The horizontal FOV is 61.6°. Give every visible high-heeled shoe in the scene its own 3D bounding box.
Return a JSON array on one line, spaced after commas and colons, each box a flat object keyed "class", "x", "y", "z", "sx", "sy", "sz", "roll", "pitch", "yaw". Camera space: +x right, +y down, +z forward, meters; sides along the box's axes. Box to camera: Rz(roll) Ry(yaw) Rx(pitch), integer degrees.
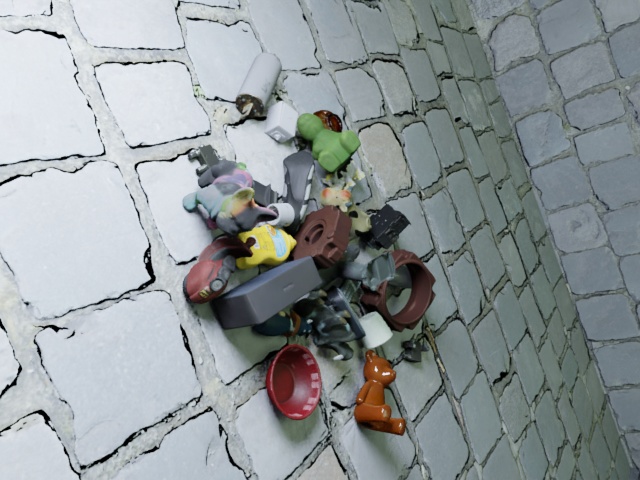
[{"class": "high-heeled shoe", "x": -0.055, "y": -0.126, "z": 1.383, "sx": 0.249, "sy": 0.086, "sz": 0.145, "roll": -71, "pitch": 160, "yaw": -56}]

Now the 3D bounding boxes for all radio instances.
[{"class": "radio", "x": -0.112, "y": 0.112, "z": 1.157, "sx": 0.229, "sy": 0.131, "sz": 0.073, "roll": -27, "pitch": 97, "yaw": -52}]

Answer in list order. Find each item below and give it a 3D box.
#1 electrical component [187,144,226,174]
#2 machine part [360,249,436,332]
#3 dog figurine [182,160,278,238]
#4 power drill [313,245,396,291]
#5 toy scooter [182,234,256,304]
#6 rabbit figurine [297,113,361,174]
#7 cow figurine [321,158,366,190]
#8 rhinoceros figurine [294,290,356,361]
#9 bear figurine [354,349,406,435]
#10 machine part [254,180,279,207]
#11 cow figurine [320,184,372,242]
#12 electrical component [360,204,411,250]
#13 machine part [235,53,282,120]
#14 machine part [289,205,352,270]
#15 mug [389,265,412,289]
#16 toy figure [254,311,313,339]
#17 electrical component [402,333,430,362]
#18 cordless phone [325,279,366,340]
[{"class": "electrical component", "x": -0.250, "y": -0.181, "z": 1.194, "sx": 0.094, "sy": 0.021, "sz": 0.063, "roll": -37, "pitch": 105, "yaw": -49}, {"class": "machine part", "x": 0.226, "y": 0.143, "z": 1.530, "sx": 0.201, "sy": 0.087, "sz": 0.200, "roll": -51, "pitch": 119, "yaw": -16}, {"class": "dog figurine", "x": -0.164, "y": -0.087, "z": 1.090, "sx": 0.108, "sy": 0.219, "sz": 0.191, "roll": 51, "pitch": 60, "yaw": -32}, {"class": "power drill", "x": 0.086, "y": 0.063, "z": 1.357, "sx": 0.232, "sy": 0.208, "sz": 0.085, "roll": -26, "pitch": 115, "yaw": -41}, {"class": "toy scooter", "x": -0.194, "y": 0.046, "z": 1.082, "sx": 0.075, "sy": 0.135, "sz": 0.184, "roll": 49, "pitch": 45, "yaw": -29}, {"class": "rabbit figurine", "x": 0.014, "y": -0.272, "z": 1.433, "sx": 0.170, "sy": 0.121, "sz": 0.159, "roll": 46, "pitch": 5, "yaw": -1}, {"class": "cow figurine", "x": 0.057, "y": -0.183, "z": 1.527, "sx": 0.098, "sy": 0.068, "sz": 0.167, "roll": 58, "pitch": 37, "yaw": -8}, {"class": "rhinoceros figurine", "x": 0.019, "y": 0.211, "z": 1.298, "sx": 0.190, "sy": 0.112, "sz": 0.073, "roll": 48, "pitch": 14, "yaw": -8}, {"class": "bear figurine", "x": 0.162, "y": 0.387, "z": 1.387, "sx": 0.120, "sy": 0.132, "sz": 0.196, "roll": 50, "pitch": 49, "yaw": -33}, {"class": "machine part", "x": -0.150, "y": -0.108, "z": 1.274, "sx": 0.138, "sy": 0.039, "sz": 0.084, "roll": 31, "pitch": 59, "yaw": -42}, {"class": "cow figurine", "x": 0.069, "y": -0.074, "z": 1.452, "sx": 0.194, "sy": 0.127, "sz": 0.085, "roll": 38, "pitch": 47, "yaw": -39}, {"class": "electrical component", "x": 0.184, "y": -0.034, "z": 1.569, "sx": 0.134, "sy": 0.115, "sz": 0.058, "roll": -45, "pitch": 118, "yaw": -1}, {"class": "machine part", "x": -0.152, "y": -0.389, "z": 1.347, "sx": 0.079, "sy": 0.079, "sz": 0.243, "roll": 43, "pitch": 46, "yaw": -32}, {"class": "machine part", "x": -0.003, "y": -0.004, "z": 1.308, "sx": 0.056, "sy": 0.179, "sz": 0.179, "roll": 38, "pitch": 49, "yaw": -31}, {"class": "mug", "x": 0.241, "y": 0.092, "z": 1.631, "sx": 0.107, "sy": 0.081, "sz": 0.109, "roll": 6, "pitch": 80, "yaw": -41}, {"class": "toy figure", "x": -0.080, "y": 0.190, "z": 1.221, "sx": 0.154, "sy": 0.064, "sz": 0.058, "roll": 13, "pitch": 52, "yaw": -47}, {"class": "electrical component", "x": 0.288, "y": 0.328, "z": 1.623, "sx": 0.102, "sy": 0.045, "sz": 0.078, "roll": 29, "pitch": 54, "yaw": -41}, {"class": "cordless phone", "x": 0.084, "y": 0.162, "z": 1.417, "sx": 0.146, "sy": 0.089, "sz": 0.184, "roll": 59, "pitch": 36, "yaw": -15}]
